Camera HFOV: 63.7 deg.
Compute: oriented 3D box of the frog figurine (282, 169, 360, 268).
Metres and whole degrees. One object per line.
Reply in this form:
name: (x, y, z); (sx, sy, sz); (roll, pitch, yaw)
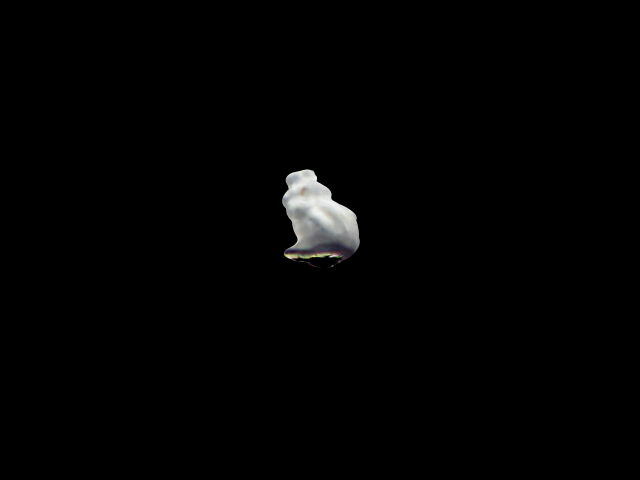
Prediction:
frog figurine: (0.003, -0.043, 0.850); (0.137, 0.161, 0.121); (10, -18, -34)
